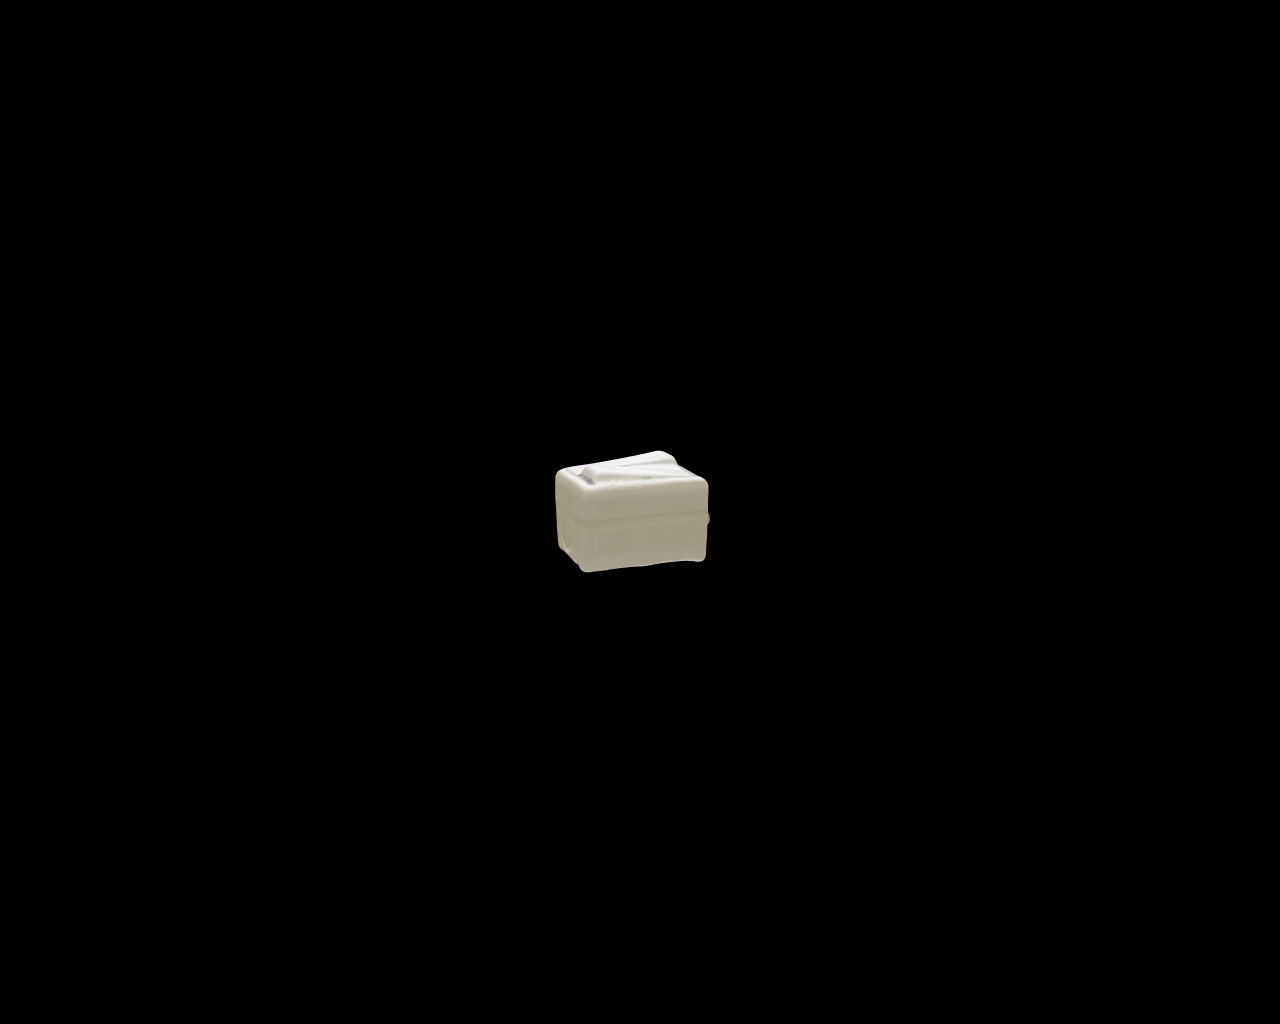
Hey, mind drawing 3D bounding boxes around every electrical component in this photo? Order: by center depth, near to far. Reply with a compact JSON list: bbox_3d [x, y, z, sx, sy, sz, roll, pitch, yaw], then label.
[{"bbox_3d":[0.001,-0.003,0.650,0.096,0.061,0.062,-5,16,-18],"label":"electrical component"}]
